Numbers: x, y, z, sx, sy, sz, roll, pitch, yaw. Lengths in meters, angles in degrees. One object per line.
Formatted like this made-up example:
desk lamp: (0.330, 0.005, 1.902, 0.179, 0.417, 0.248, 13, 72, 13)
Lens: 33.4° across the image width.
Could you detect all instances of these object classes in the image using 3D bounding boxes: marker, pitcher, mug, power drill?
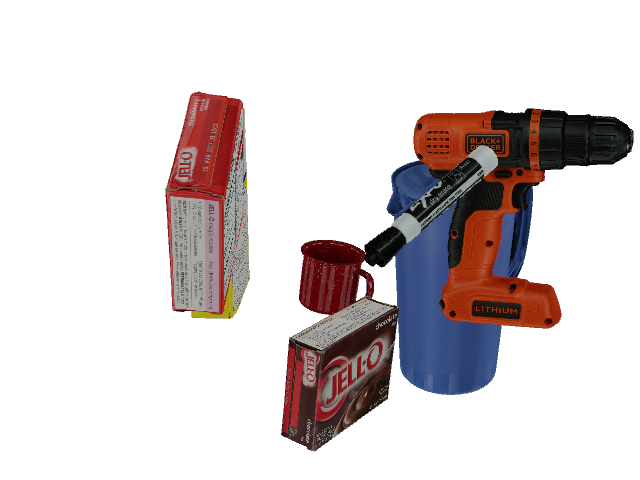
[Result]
marker: (0.074, -0.023, 0.717, 0.121, 0.020, 0.020, -41, 18, -22)
pitcher: (0.151, 0.037, 1.161, 0.149, 0.243, 0.145, 3, 24, 10)
mug: (0.024, 0.057, 1.504, 0.117, 0.081, 0.093, 18, 23, 27)
power drill: (0.173, -0.021, 0.926, 0.185, 0.188, 0.057, 3, 13, 20)

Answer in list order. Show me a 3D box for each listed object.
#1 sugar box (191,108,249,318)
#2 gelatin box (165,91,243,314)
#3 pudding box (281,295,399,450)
sugar box: (-0.094, -0.025, 0.980, 0.048, 0.176, 0.093, 1, 25, 7)
gelatin box: (-0.058, -0.018, 0.543, 0.030, 0.073, 0.089, 5, -44, 1)
pudding box: (0.017, 0.105, 0.864, 0.039, 0.090, 0.113, 20, 27, 29)
